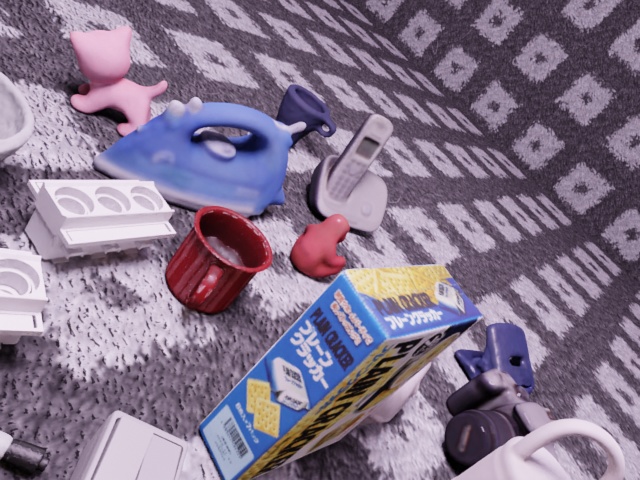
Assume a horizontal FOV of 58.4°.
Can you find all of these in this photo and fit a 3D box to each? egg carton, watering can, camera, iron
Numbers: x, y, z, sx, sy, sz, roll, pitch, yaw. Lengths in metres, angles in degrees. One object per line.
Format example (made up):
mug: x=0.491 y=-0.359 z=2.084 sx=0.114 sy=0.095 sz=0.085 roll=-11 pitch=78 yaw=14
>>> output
egg carton: x=0.066 y=0.148 z=0.670 sx=0.107 sy=0.069 sz=0.151 roll=46 pitch=28 yaw=10
watering can: x=0.212 y=0.254 z=0.567 sx=0.101 sy=0.193 sz=0.173 roll=31 pitch=29 yaw=-18
camera: x=0.218 y=0.229 z=0.713 sx=0.137 sy=0.100 sz=0.143 roll=17 pitch=36 yaw=-39
iron: x=-0.136 y=-0.120 z=0.725 sx=0.259 sy=0.141 sz=0.118 roll=7 pitch=43 yaw=-48

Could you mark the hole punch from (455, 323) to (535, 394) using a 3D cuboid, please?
hole punch: x=0.279 y=0.187 z=0.863 sx=0.109 sy=0.091 sz=0.101 roll=13 pitch=38 yaw=-43

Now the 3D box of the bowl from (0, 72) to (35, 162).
bowl: x=-0.352 y=-0.109 z=0.504 sx=0.168 sy=0.074 sz=0.167 roll=31 pitch=29 yaw=-19

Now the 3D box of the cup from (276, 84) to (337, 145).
cup: x=-0.033 y=-0.210 z=1.040 sx=0.117 sy=0.095 sz=0.092 roll=44 pitch=27 yaw=7

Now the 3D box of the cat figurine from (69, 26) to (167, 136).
cat figurine: x=-0.258 y=-0.210 z=0.725 sx=0.128 sy=0.117 sz=0.067 roll=28 pitch=30 yaw=-23

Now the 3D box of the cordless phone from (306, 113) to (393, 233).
cordless phone: x=0.077 y=-0.108 z=0.933 sx=0.148 sy=0.185 sz=0.094 roll=18 pitch=35 yaw=-38

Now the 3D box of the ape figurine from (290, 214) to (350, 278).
ape figurine: x=0.007 y=0.003 z=0.783 sx=0.076 sy=0.092 sz=0.077 roll=8 pitch=41 yaw=-47
